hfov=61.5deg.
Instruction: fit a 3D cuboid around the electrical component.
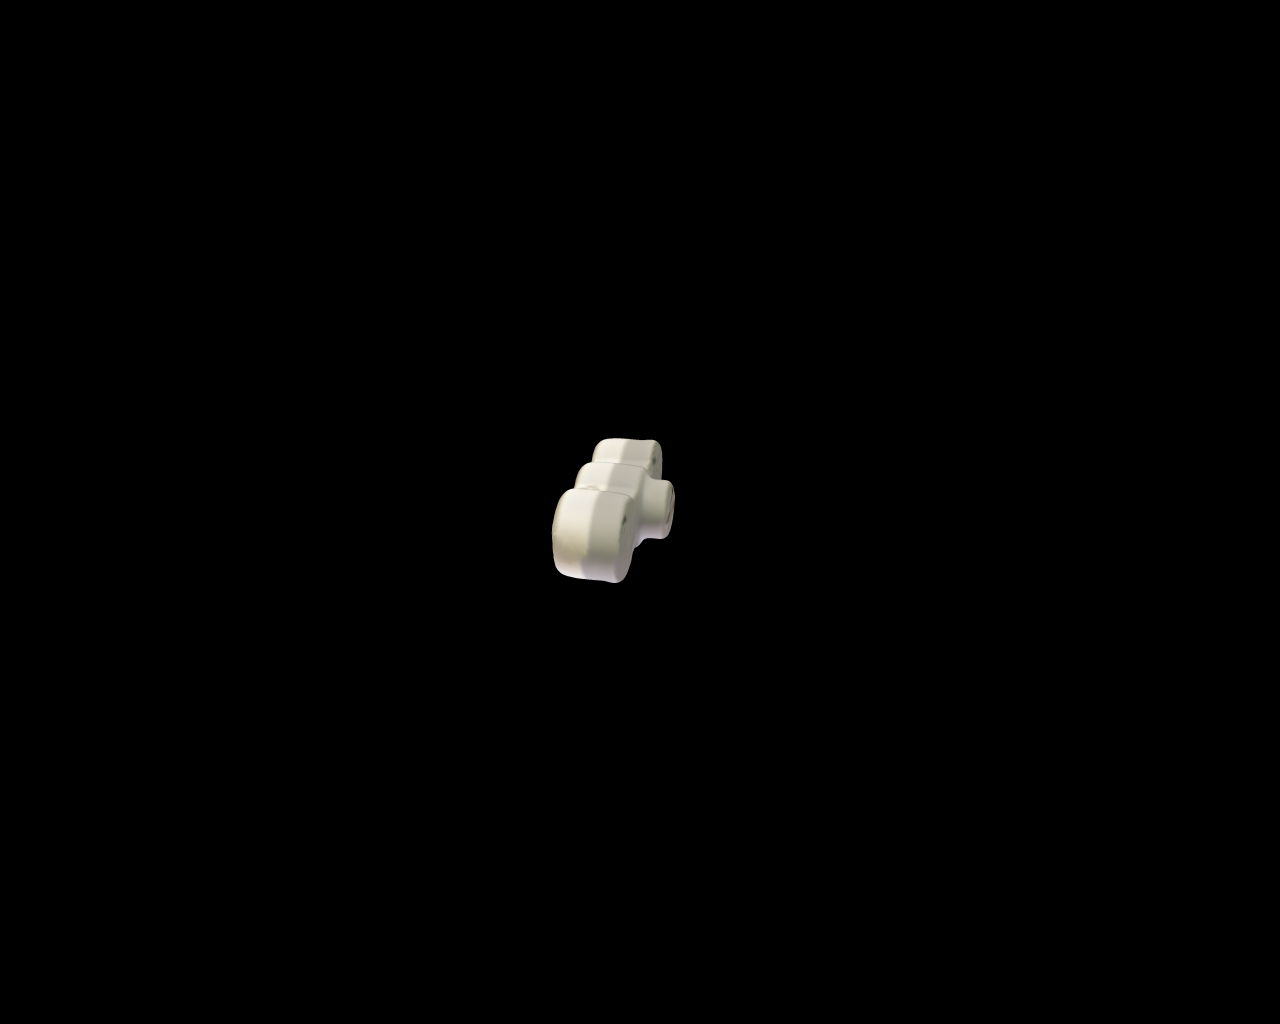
[{"bbox_3d":[0.001,-0.003,0.650,0.074,0.052,0.138,5,25,10],"label":"electrical component"}]
